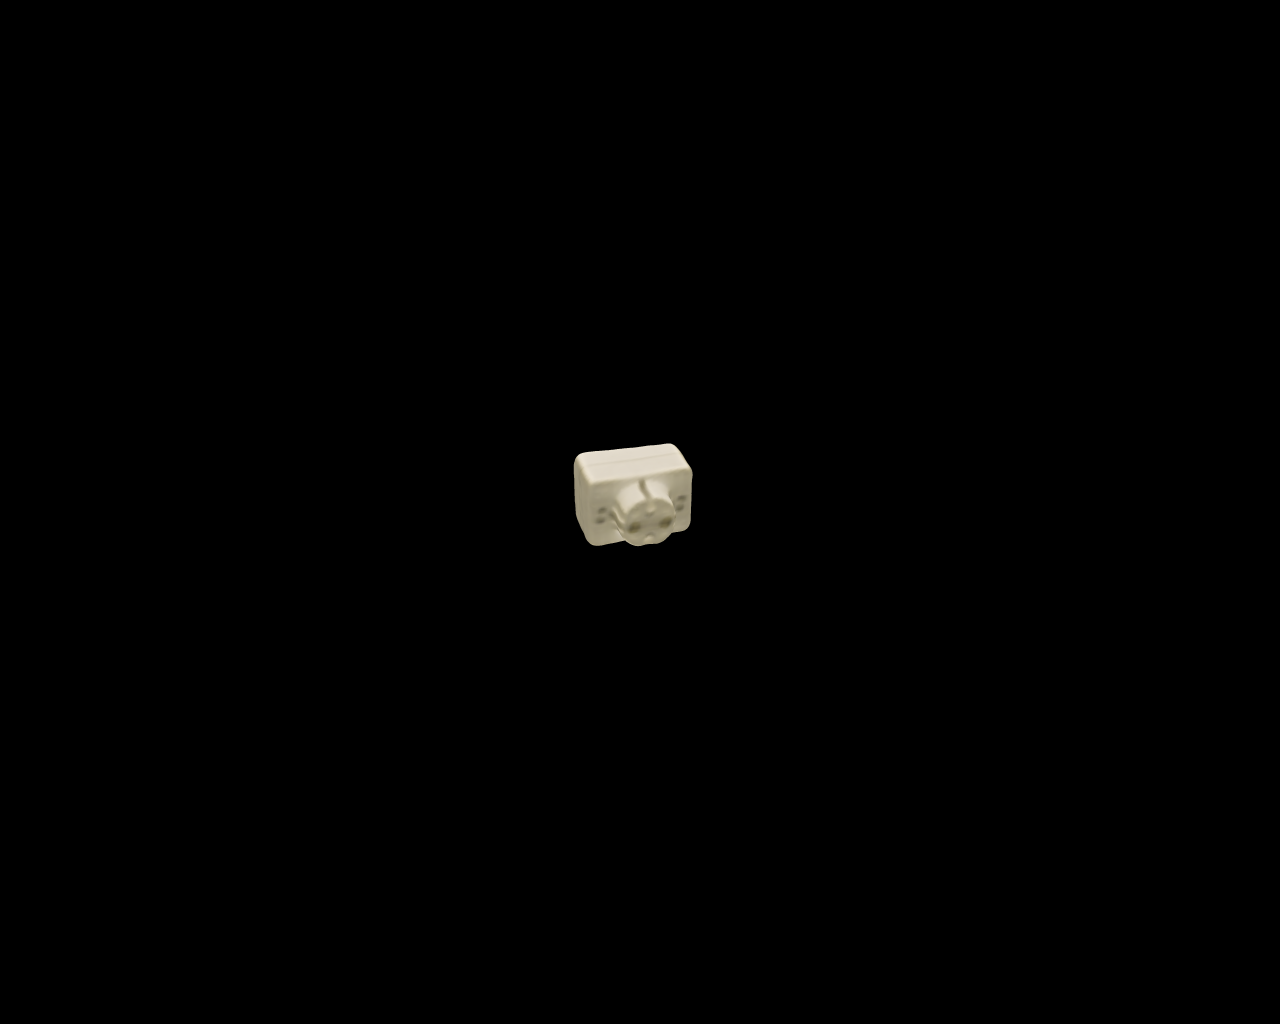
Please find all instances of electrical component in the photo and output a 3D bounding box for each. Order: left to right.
[{"bbox_3d":[0.001,-0.003,0.650,0.066,0.047,0.077,-8,32,-14],"label":"electrical component"}]
